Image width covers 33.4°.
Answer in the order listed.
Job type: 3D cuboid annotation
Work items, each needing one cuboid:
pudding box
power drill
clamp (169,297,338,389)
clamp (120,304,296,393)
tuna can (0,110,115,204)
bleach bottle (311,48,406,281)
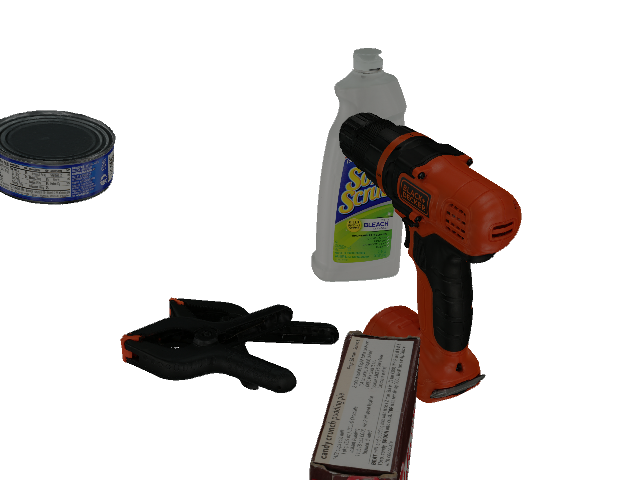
[{"bbox_3d":[0.019,0.104,0.464,0.039,0.090,0.113,7,24,5],"label":"pudding box"},{"bbox_3d":[0.069,0.011,0.796,0.057,0.188,0.185,-17,34,-25],"label":"power drill"},{"bbox_3d":[-0.105,0.113,1.263,0.210,0.036,0.164,14,23,26],"label":"clamp"},{"bbox_3d":[-0.102,0.097,1.030,0.171,0.039,0.120,7,26,3],"label":"clamp"},{"bbox_3d":[-0.185,-0.058,0.738,0.086,0.034,0.086,6,29,-3],"label":"tuna can"},{"bbox_3d":[0.041,-0.081,1.155,0.102,0.251,0.068,-3,25,-7],"label":"bleach bottle"}]
